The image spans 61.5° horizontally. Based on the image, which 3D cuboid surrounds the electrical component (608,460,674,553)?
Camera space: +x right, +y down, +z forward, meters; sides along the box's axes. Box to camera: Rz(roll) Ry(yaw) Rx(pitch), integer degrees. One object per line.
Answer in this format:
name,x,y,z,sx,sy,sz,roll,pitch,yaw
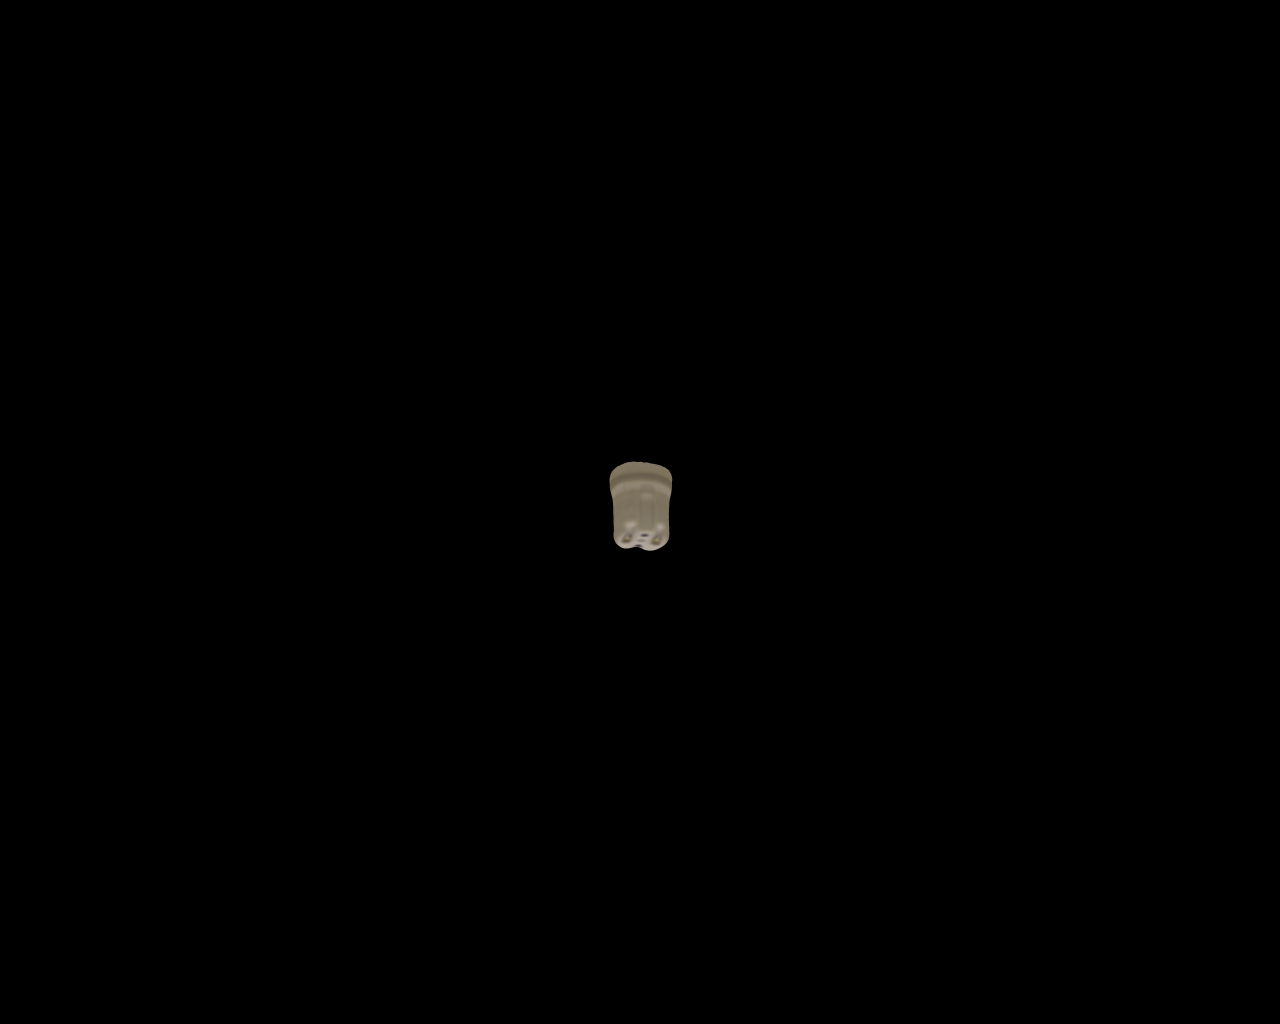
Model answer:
electrical component,0.001,-0.003,0.650,0.040,0.046,0.040,0,-23,0
